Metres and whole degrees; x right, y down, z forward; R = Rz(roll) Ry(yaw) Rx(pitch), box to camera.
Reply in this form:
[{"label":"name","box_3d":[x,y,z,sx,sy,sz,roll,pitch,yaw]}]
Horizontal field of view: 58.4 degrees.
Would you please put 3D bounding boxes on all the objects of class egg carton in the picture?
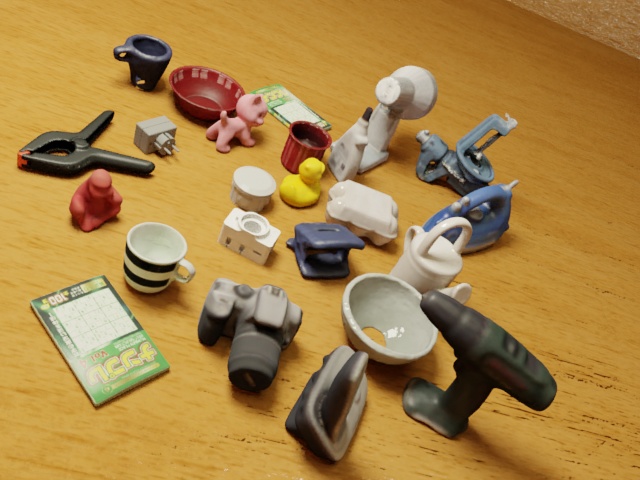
[{"label":"egg carton","box_3d":[0.083,-0.053,1.118,0.150,0.069,0.107,19,41,-9]}]

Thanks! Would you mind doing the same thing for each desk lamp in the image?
[{"label":"desk lamp","box_3d":[0.151,-0.278,1.275,0.117,0.213,0.204,40,42,15]}]

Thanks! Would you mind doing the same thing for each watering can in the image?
[{"label":"watering can","box_3d":[0.201,0.040,0.991,0.101,0.194,0.172,-23,61,-42]}]

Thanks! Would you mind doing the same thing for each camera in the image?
[{"label":"camera","box_3d":[-0.100,0.131,0.806,0.143,0.100,0.137,19,42,-10]}]

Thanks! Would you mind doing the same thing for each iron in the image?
[{"label":"iron","box_3d":[0.310,-0.056,1.188,0.259,0.141,0.118,-16,57,-39]}]

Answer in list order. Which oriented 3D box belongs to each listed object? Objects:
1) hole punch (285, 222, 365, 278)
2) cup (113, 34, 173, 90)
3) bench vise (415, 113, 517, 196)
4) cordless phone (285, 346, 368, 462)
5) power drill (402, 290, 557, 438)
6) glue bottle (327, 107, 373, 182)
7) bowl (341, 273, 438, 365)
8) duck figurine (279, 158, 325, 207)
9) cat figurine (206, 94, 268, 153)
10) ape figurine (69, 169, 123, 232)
[{"label":"hole punch","box_3d":[0.009,0.004,1.003,0.109,0.091,0.101,0,48,-28]},{"label":"cup","box_3d":[-0.365,-0.354,1.164,0.118,0.095,0.091,-17,57,-39]},{"label":"bench vise","box_3d":[0.325,-0.201,1.286,0.208,0.219,0.121,15,42,-14]},{"label":"cordless phone","box_3d":[0.037,0.189,0.756,0.094,0.185,0.148,29,41,1]},{"label":"power drill","box_3d":[0.206,0.191,0.828,0.229,0.208,0.076,28,41,1]},{"label":"glue bottle","box_3d":[0.071,-0.201,1.183,0.037,0.173,0.078,-5,50,-32]},{"label":"bowl","box_3d":[0.101,0.139,0.927,0.168,0.074,0.167,15,42,-14]},{"label":"duck figurine","box_3d":[-0.028,-0.119,1.112,0.077,0.086,0.105,40,42,14]},{"label":"cat figurine","box_3d":[-0.156,-0.248,1.151,0.067,0.117,0.128,45,44,19]},{"label":"ape figurine","box_3d":[-0.344,-0.070,0.886,0.078,0.092,0.076,2,47,-26]}]
